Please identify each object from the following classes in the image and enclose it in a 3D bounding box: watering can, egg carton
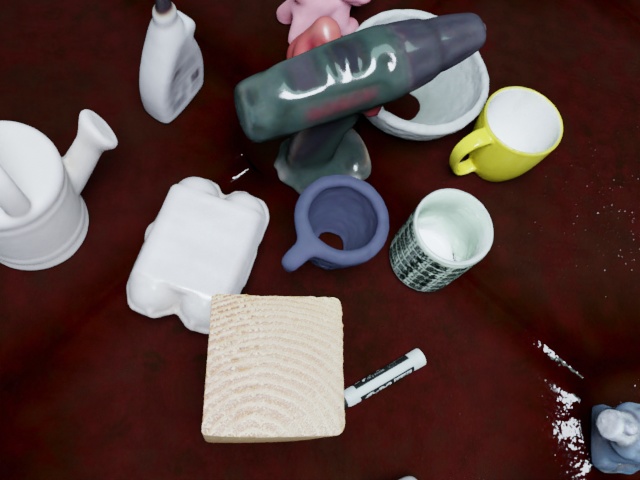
[{"bbox_3d":[-0.262,-0.055,0.486,0.101,0.194,0.173,35,67,4],"label":"watering can"},{"bbox_3d":[-0.117,0.012,0.557,0.107,0.069,0.150,19,67,-4],"label":"egg carton"}]

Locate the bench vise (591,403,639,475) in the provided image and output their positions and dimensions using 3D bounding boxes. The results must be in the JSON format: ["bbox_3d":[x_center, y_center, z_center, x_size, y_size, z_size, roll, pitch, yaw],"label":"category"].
[{"bbox_3d":[0.364,0.192,0.502,0.207,0.219,0.121,-4,70,-12],"label":"bench vise"}]

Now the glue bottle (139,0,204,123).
[{"bbox_3d":[-0.150,-0.191,0.570,0.037,0.173,0.078,33,67,3],"label":"glue bottle"}]

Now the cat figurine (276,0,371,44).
[{"bbox_3d":[0.017,-0.298,0.673,0.128,0.117,0.067,-25,76,-18],"label":"cat figurine"}]

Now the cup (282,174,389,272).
[{"bbox_3d":[0.005,0.002,0.571,0.118,0.095,0.091,-40,81,-21],"label":"cup"}]

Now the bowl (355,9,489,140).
[{"bbox_3d":[0.104,-0.180,0.669,0.167,0.074,0.167,4,69,-10],"label":"bowl"}]

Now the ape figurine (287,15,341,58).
[{"bbox_3d":[0.000,-0.215,0.652,0.078,0.092,0.076,-29,77,-19],"label":"ape figurine"}]

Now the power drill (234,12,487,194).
[{"bbox_3d":[0.028,-0.127,0.562,0.230,0.208,0.075,-19,74,-17],"label":"power drill"}]

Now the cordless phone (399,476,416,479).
[{"bbox_3d":[0.090,0.266,0.439,0.094,0.185,0.147,-21,75,-17],"label":"cordless phone"}]
